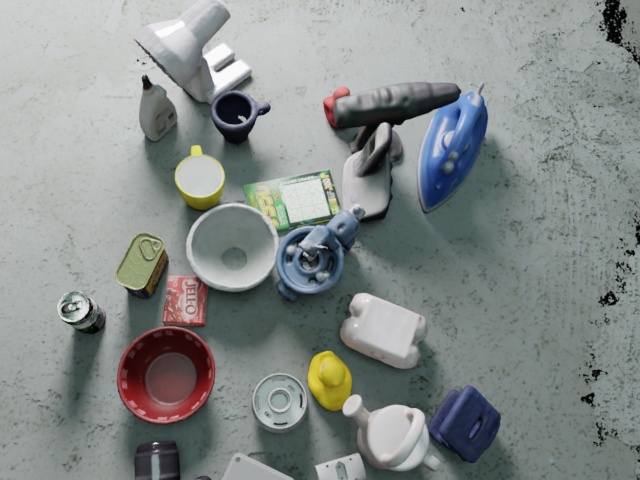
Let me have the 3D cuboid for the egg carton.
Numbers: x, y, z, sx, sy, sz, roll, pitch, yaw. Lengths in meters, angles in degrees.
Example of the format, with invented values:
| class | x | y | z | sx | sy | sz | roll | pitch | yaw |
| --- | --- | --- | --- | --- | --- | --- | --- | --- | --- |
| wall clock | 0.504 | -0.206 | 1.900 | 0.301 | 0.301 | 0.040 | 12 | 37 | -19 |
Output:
| class | x | y | z | sx | sy | sz | roll | pitch | yaw |
| --- | --- | --- | --- | --- | --- | --- | --- | --- | --- |
| egg carton | 0.116 | 0.165 | 1.035 | 0.150 | 0.069 | 0.107 | 21 | 69 | 2 |

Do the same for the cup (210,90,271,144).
| class | x | y | z | sx | sy | sz | roll | pitch | yaw |
| --- | --- | --- | --- | --- | --- | --- | --- | --- | --- |
| cup | -0.156 | -0.238 | 1.138 | 0.118 | 0.095 | 0.091 | -14 | 72 | -11 |

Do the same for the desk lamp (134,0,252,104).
| class | x | y | z | sx | sy | sz | roll | pitch | yaw |
| --- | --- | --- | --- | --- | --- | --- | --- | --- | --- |
| desk lamp | -0.241 | -0.365 | 1.111 | 0.203 | 0.213 | 0.118 | -42 | 79 | -18 |

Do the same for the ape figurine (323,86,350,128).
| class | x | y | z | sx | sy | sz | roll | pitch | yaw |
| --- | --- | --- | --- | --- | --- | --- | --- | --- | --- |
| ape figurine | 0.044 | -0.280 | 1.177 | 0.078 | 0.092 | 0.076 | 20 | 69 | 1 |

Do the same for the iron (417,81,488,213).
| class | x | y | z | sx | sy | sz | roll | pitch | yaw |
| --- | --- | --- | --- | --- | --- | --- | --- | --- | --- |
| iron | 0.269 | -0.188 | 1.142 | 0.118 | 0.141 | 0.258 | 22 | 69 | 2 |

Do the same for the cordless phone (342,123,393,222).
| class | x | y | z | sx | sy | sz | roll | pitch | yaw |
| --- | --- | --- | --- | --- | --- | --- | --- | --- | --- |
| cordless phone | 0.098 | -0.124 | 1.076 | 0.094 | 0.185 | 0.147 | 1 | 70 | -6 |

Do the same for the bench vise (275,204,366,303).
| class | x | y | z | sx | sy | sz | roll | pitch | yaw |
| --- | --- | --- | --- | --- | --- | --- | --- | --- | --- |
| bench vise | -0.002 | -0.001 | 1.003 | 0.121 | 0.219 | 0.207 | 24 | 69 | 3 |

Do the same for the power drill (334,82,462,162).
| class | x | y | z | sx | sy | sz | roll | pitch | yaw |
| --- | --- | --- | --- | --- | --- | --- | --- | --- | --- |
| power drill | 0.135 | -0.230 | 1.106 | 0.230 | 0.208 | 0.075 | -7 | 71 | -8 |

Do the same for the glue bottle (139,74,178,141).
| class | x | y | z | sx | sy | sz | roll | pitch | yaw |
| --- | --- | --- | --- | --- | --- | --- | --- | --- | --- |
| glue bottle | -0.315 | -0.259 | 1.086 | 0.037 | 0.173 | 0.078 | 36 | 71 | 8 |

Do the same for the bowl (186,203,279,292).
| class | x | y | z | sx | sy | sz | roll | pitch | yaw |
| --- | --- | --- | --- | --- | --- | --- | --- | --- | --- |
| bowl | -0.158 | 0.022 | 1.054 | 0.167 | 0.075 | 0.167 | 2 | 70 | -5 |

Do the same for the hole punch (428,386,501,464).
| class | x | y | z | sx | sy | sz | roll | pitch | yaw |
| --- | --- | --- | --- | --- | --- | --- | --- | --- | --- |
| hole punch | 0.256 | 0.316 | 0.985 | 0.101 | 0.091 | 0.109 | 36 | 71 | 7 |

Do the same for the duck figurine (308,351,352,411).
| class | x | y | z | sx | sy | sz | roll | pitch | yaw |
| --- | --- | --- | --- | --- | --- | --- | --- | --- | --- |
| duck figurine | 0.021 | 0.240 | 0.989 | 0.077 | 0.086 | 0.104 | -13 | 72 | -10 |

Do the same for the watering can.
| class | x | y | z | sx | sy | sz | roll | pitch | yaw |
| --- | --- | --- | --- | --- | --- | --- | --- | --- | --- |
| watering can | 0.115 | 0.314 | 0.915 | 0.173 | 0.194 | 0.101 | 13 | 69 | -1 |

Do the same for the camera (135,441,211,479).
| class | x | y | z | sx | sy | sz | roll | pitch | yaw |
| --- | --- | --- | --- | --- | --- | --- | --- | --- | --- |
| camera | -0.239 | 0.387 | 0.899 | 0.143 | 0.101 | 0.137 | -5 | 71 | -8 |
